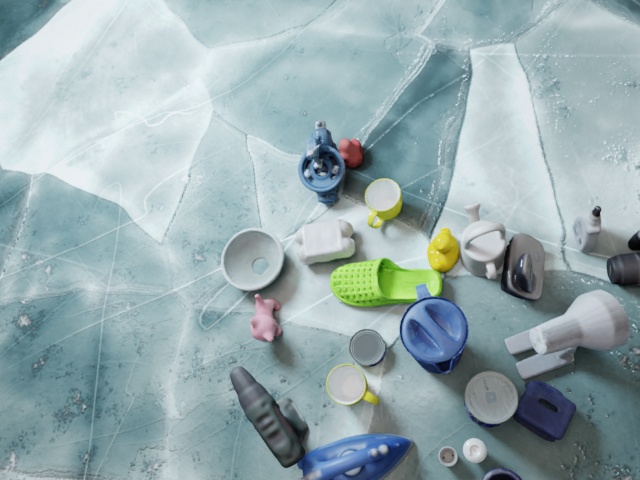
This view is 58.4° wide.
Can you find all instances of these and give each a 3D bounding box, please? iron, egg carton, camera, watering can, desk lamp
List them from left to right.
[{"bbox_3d":[0.013,0.005,1.442,0.150,0.069,0.107,-11,67,9],"label":"egg carton"},{"bbox_3d":[0.072,0.469,1.211,0.258,0.142,0.118,-24,66,3],"label":"iron"},{"bbox_3d":[0.364,0.001,1.295,0.101,0.194,0.172,-35,66,-1],"label":"watering can"},{"bbox_3d":[0.502,0.200,1.176,0.203,0.214,0.118,-23,66,4],"label":"desk lamp"},{"bbox_3d":[0.704,0.042,1.251,0.136,0.101,0.143,-7,68,10],"label":"camera"}]

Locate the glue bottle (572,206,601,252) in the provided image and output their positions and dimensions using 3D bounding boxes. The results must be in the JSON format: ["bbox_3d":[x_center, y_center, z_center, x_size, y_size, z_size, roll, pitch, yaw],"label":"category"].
[{"bbox_3d":[0.597,-0.035,1.266,0.037,0.173,0.078,-9,68,10],"label":"glue bottle"}]

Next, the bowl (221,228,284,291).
[{"bbox_3d":[-0.163,0.058,1.460,0.167,0.075,0.167,-4,69,11],"label":"bowl"}]

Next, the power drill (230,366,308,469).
[{"bbox_3d":[-0.102,0.385,1.247,0.075,0.209,0.229,-37,66,-2],"label":"power drill"}]

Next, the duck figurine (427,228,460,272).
[{"bbox_3d":[0.292,0.020,1.363,0.077,0.086,0.104,9,72,16],"label":"duck figurine"}]

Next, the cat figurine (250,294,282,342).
[{"bbox_3d":[-0.138,0.192,1.379,0.067,0.118,0.128,-13,67,8],"label":"cat figurine"}]

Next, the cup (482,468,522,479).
[{"bbox_3d":[0.364,0.521,1.150,0.091,0.095,0.118,5,71,15],"label":"cup"}]

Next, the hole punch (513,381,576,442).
[{"bbox_3d":[0.466,0.352,1.193,0.108,0.091,0.101,29,78,21],"label":"hole punch"}]

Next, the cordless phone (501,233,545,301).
[{"bbox_3d":[0.455,0.045,1.262,0.094,0.185,0.147,4,70,15],"label":"cordless phone"}]

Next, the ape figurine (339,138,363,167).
[{"bbox_3d":[0.075,-0.237,1.509,0.078,0.092,0.076,-28,66,2],"label":"ape figurine"}]

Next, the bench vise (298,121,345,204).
[{"bbox_3d":[-0.012,-0.218,1.451,0.121,0.220,0.207,-23,66,4],"label":"bench vise"}]
